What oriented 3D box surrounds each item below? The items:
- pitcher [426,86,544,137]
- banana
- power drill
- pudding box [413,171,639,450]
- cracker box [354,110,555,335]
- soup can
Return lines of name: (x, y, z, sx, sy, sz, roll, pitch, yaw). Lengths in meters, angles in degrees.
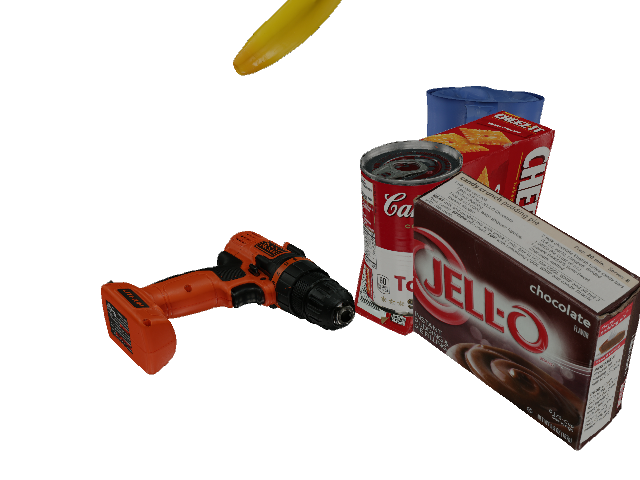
pitcher: (0.181, -0.054, 1.235, 0.149, 0.243, 0.145, -8, 17, -33)
banana: (-0.012, -0.209, 0.925, 0.070, 0.037, 0.197, -17, 34, 39)
power drill: (-0.085, 0.056, 0.946, 0.187, 0.057, 0.185, -17, 25, -29)
pudding box: (0.093, 0.031, 0.506, 0.039, 0.090, 0.114, -34, 49, -28)
cracker box: (0.131, -0.021, 1.016, 0.072, 0.164, 0.213, 27, 31, 33)
soup can: (0.062, -0.008, 0.723, 0.068, 0.102, 0.068, -3, 27, 1)
